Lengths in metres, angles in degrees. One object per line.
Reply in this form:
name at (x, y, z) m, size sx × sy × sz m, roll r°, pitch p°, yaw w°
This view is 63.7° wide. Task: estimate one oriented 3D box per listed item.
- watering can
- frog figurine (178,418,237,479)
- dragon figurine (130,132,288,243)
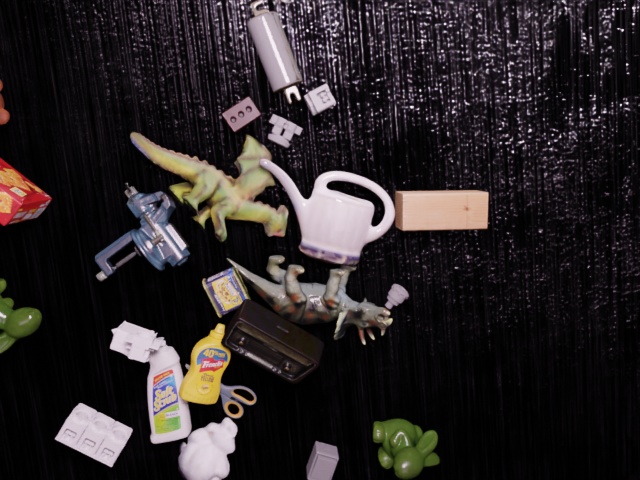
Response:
watering can at (0.004, -0.062, 1.233) m, size 0.347 × 0.105 × 0.223 m, roll 14°, pitch 97°, yaw -7°
frog figurine at (-0.269, 0.530, 1.285) m, size 0.158 × 0.123 × 0.138 m, roll -37°, pitch 80°, yaw 13°
dragon figurine at (-0.228, -0.151, 1.227) m, size 0.245 × 0.122 × 0.408 m, roll -40°, pitch 101°, yaw -15°
